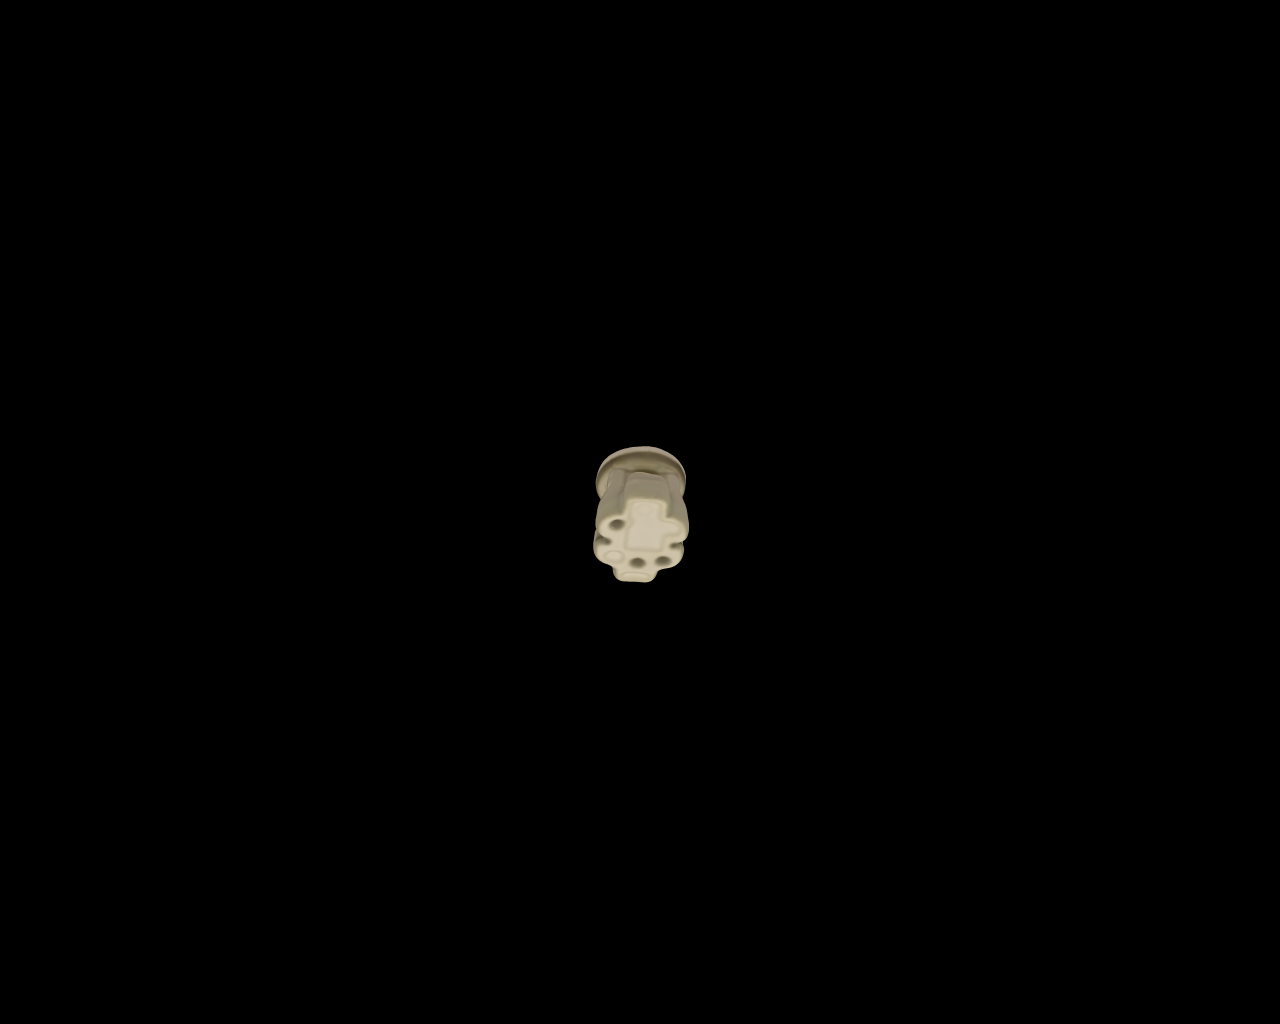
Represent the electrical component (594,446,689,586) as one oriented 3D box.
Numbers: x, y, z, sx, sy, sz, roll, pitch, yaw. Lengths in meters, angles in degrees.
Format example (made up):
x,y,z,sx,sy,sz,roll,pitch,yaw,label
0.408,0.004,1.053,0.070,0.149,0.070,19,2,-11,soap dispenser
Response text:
x,y,z,sx,sy,sz,roll,pitch,yaw,label
0.001,-0.003,0.650,0.058,0.057,0.078,4,-43,-4,electrical component
